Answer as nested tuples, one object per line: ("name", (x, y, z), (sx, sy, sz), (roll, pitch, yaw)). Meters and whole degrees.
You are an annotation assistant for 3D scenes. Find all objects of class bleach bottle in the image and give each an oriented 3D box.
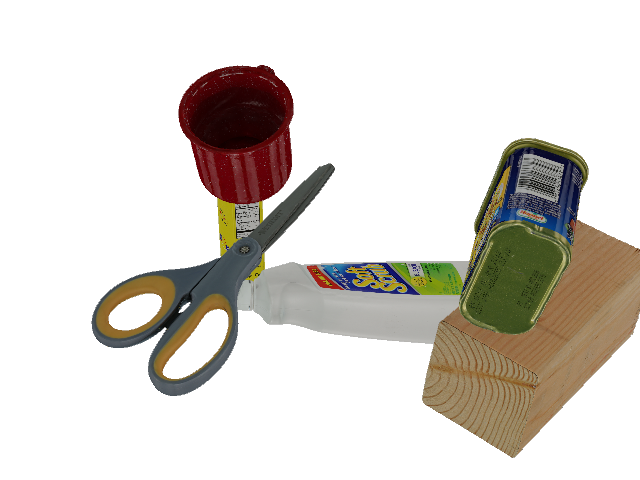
("bleach bottle", (0.038, 0.062, 1.076), (0.250, 0.068, 0.102), (1, 29, -6))

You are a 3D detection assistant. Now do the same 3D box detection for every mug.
("mug", (-0.063, -0.094, 0.893), (0.093, 0.117, 0.081), (12, -32, 11))

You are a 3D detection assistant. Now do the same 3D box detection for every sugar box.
("sugar box", (-0.101, -0.044, 1.322), (0.048, 0.176, 0.093), (-11, 25, -15))

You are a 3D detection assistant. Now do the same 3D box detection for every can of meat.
("can of meat", (0.130, 0.000, 0.692), (0.057, 0.102, 0.083), (19, 45, 4))

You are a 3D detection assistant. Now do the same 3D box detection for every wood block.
("wood block", (0.184, 0.072, 0.882), (0.091, 0.090, 0.205), (30, 41, 28))

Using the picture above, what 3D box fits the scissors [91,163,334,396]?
("scissors", (-0.067, 0.010, 0.657), (0.096, 0.016, 0.201), (12, 48, 14))
